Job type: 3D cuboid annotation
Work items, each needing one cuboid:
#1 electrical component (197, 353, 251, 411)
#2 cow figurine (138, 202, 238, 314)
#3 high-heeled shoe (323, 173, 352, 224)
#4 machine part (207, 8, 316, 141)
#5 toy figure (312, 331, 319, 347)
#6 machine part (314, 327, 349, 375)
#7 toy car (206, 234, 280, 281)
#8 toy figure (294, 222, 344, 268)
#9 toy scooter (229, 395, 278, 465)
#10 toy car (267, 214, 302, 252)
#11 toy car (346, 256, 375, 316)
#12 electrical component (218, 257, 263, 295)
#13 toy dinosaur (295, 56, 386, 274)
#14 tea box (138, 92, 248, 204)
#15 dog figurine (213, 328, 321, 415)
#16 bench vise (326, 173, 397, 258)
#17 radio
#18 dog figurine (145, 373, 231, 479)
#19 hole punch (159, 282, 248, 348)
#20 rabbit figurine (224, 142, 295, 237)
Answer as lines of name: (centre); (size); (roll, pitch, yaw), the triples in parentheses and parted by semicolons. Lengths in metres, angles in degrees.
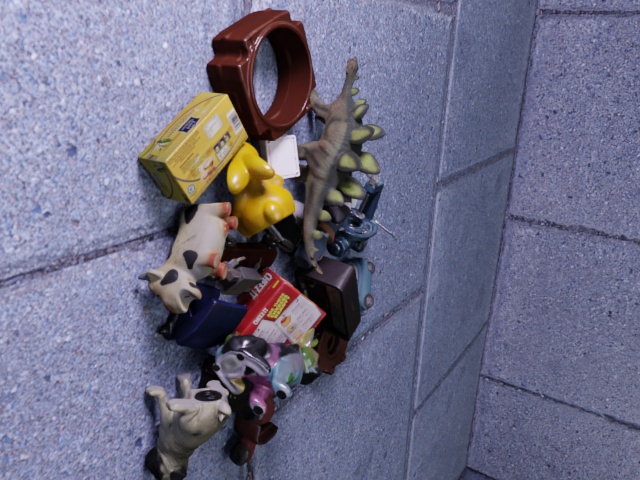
electrical component: (-0.187, 0.290, 1.105); (0.134, 0.058, 0.114); (13, 93, -58)
cow figurine: (-0.220, 0.028, 0.902); (0.085, 0.127, 0.195); (67, 30, -62)
high-heeled shoe: (0.046, -0.148, 1.190); (0.249, 0.086, 0.145); (-102, -152, -55)
machine part: (-0.097, -0.298, 0.980); (0.201, 0.087, 0.200); (-51, 141, -37)
toy figure: (-0.059, 0.260, 1.276); (0.089, 0.082, 0.180); (45, 62, -52)
machine part: (0.021, 0.269, 1.428); (0.179, 0.056, 0.179); (-26, 122, -51)
toy car: (-0.156, 0.030, 1.051); (0.202, 0.053, 0.089); (1, 122, -56)
toy figure: (-0.002, -0.005, 1.211); (0.154, 0.058, 0.064); (-53, 153, -32)
toy scooter: (-0.137, 0.408, 1.217); (0.135, 0.075, 0.183); (0, 105, -58)
toy car: (-0.087, -0.044, 1.128); (0.073, 0.056, 0.201); (-60, 149, -17)
toy car: (0.079, 0.118, 1.420); (0.103, 0.109, 0.161); (14, 82, -42)
electrical component: (-0.149, 0.067, 1.007); (0.102, 0.078, 0.045); (7, 53, -56)
toy dinosaur: (0.022, -0.166, 1.117); (0.105, 0.199, 0.471); (26, 78, -55)
tea box: (-0.204, -0.153, 0.885); (0.169, 0.068, 0.098); (-55, 143, -29)
dog figurine: (-0.088, 0.230, 1.064); (0.108, 0.191, 0.219); (-46, 179, 27)
bench vise: (0.107, -0.062, 1.326); (0.223, 0.129, 0.240); (-23, 144, -45)
radio: (0.022, 0.135, 1.277); (0.073, 0.131, 0.229); (-53, 151, -32)
dog figurine: (-0.231, 0.356, 0.962); (0.121, 0.173, 0.190); (-6, 100, -46)
hole punch: (-0.208, 0.147, 0.987); (0.142, 0.092, 0.115); (28, 83, -62)
rabbit figurine: (-0.127, -0.100, 0.964); (0.162, 0.122, 0.173); (136, -71, -89)
